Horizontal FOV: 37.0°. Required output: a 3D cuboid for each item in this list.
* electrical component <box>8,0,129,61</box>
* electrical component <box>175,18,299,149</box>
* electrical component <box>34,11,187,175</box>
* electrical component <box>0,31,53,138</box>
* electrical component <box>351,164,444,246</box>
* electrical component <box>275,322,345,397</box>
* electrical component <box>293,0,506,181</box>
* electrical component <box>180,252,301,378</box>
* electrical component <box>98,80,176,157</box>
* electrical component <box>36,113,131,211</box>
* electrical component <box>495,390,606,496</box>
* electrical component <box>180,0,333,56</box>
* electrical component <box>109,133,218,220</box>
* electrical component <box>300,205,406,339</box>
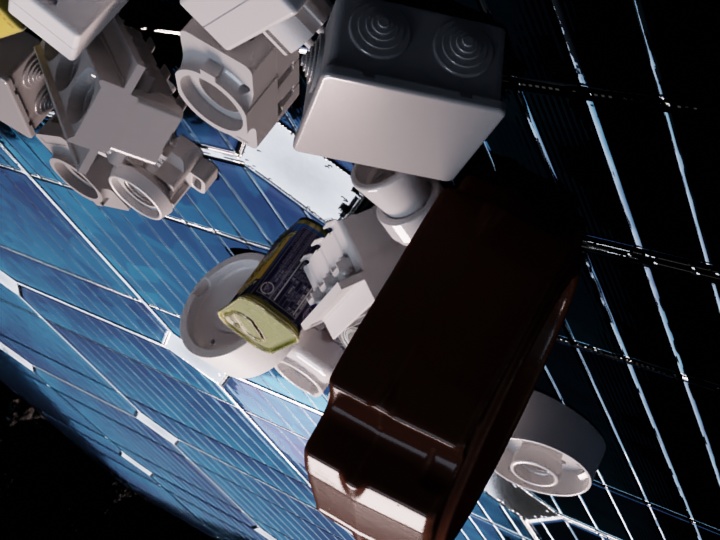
[{"bbox_3d":[-0.151,-0.173,0.603,0.047,0.083,0.076,38,159,-9],"label":"electrical component"},{"bbox_3d":[-0.072,-0.118,0.640,0.050,0.055,0.089,31,158,10],"label":"electrical component"},{"bbox_3d":[-0.161,-0.121,0.689,0.063,0.078,0.121,18,-153,-38],"label":"electrical component"},{"bbox_3d":[-0.298,-0.167,0.882,0.100,0.048,0.099,31,158,11],"label":"electrical component"},{"bbox_3d":[0.027,-0.047,0.658,0.045,0.045,0.055,12,149,45],"label":"electrical component"},{"bbox_3d":[-0.042,0.078,1.003,0.054,0.059,0.095,35,159,0],"label":"electrical component"},{"bbox_3d":[0.019,-0.090,0.536,0.100,0.048,0.099,10,161,-10],"label":"electrical component"},{"bbox_3d":[-0.100,0.045,0.963,0.108,0.108,0.060,15,157,42],"label":"electrical component"},{"bbox_3d":[-0.185,-0.122,0.800,0.050,0.055,0.089,42,158,-18],"label":"electrical component"},{"bbox_3d":[-0.223,-0.096,0.911,0.050,0.055,0.089,12,149,45],"label":"electrical component"},{"bbox_3d":[0.149,0.139,0.875,0.099,0.064,0.099,17,148,11],"label":"electrical component"},{"bbox_3d":[-0.039,-0.138,0.562,0.076,0.047,0.083,44,157,-22],"label":"electrical component"},{"bbox_3d":[-0.162,-0.078,0.858,0.078,0.057,0.058,34,159,3],"label":"electrical component"},{"bbox_3d":[0.000,0.000,0.762,0.063,0.079,0.121,64,160,8],"label":"electrical component"}]
